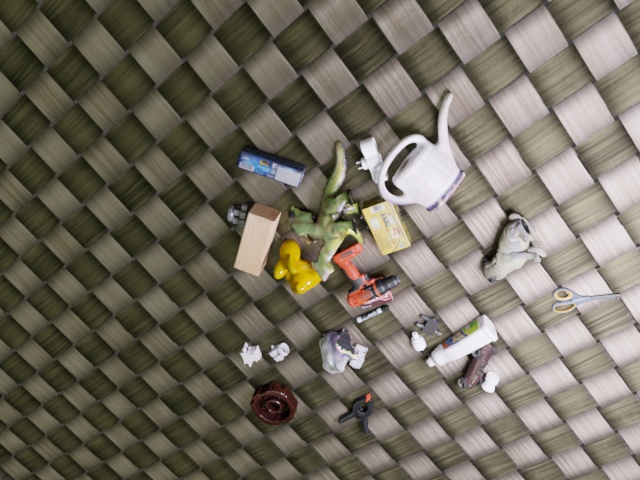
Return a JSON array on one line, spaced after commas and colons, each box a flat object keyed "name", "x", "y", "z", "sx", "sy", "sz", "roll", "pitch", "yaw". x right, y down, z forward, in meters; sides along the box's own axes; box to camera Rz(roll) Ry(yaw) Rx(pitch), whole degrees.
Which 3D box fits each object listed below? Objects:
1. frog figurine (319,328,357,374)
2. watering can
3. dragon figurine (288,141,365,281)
[{"name": "frog figurine", "x": 0.041, "y": 0.398, "z": 1.785, "sx": 0.157, "sy": 0.123, "sz": 0.139, "roll": -47, "pitch": 67, "yaw": 33}, {"name": "watering can", "x": 0.323, "y": -0.227, "z": 1.473, "sx": 0.223, "sy": 0.105, "sz": 0.345, "roll": 38, "pitch": 103, "yaw": -10}, {"name": "dragon figurine", "x": 0.005, "y": -0.080, "z": 1.589, "sx": 0.242, "sy": 0.123, "sz": 0.410, "roll": -10, "pitch": 90, "yaw": 23}]
